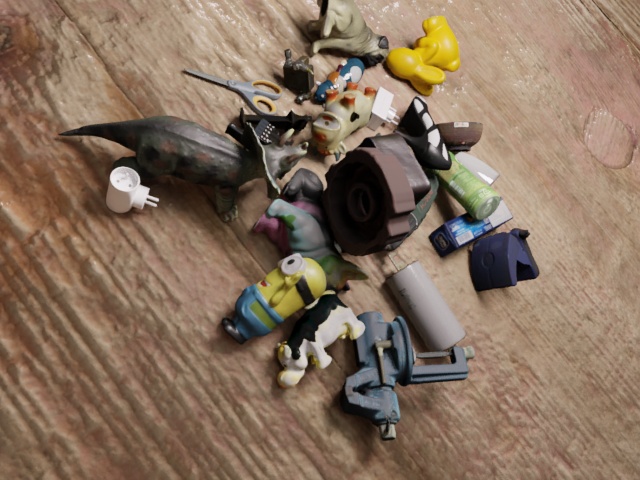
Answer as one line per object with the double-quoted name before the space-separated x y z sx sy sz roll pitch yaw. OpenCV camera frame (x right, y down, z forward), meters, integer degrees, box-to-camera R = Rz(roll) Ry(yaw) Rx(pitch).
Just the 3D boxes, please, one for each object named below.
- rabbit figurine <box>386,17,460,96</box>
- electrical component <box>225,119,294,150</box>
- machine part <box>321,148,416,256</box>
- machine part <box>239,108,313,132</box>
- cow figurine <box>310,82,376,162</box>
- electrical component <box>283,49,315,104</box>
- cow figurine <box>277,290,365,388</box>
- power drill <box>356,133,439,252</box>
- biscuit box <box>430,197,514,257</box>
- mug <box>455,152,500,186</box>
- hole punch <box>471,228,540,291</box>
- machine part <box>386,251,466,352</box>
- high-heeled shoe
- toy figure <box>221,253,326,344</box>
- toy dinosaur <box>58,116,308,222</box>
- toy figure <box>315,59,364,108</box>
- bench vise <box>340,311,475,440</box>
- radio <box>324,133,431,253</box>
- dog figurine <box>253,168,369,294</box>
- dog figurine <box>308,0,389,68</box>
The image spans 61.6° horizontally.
"rabbit figurine" 0.245 -0.435 1.311 0.173 0.122 0.162 -21 86 -18
"electrical component" -0.118 -0.188 1.019 0.119 0.075 0.048 32 57 -6
"machine part" 0.077 -0.063 0.880 0.056 0.179 0.179 -12 72 -37
"machine part" -0.090 -0.234 1.059 0.139 0.084 0.039 1 91 -17
"cow figurine" 0.042 -0.243 1.105 0.086 0.127 0.195 17 33 23
"electrical component" -0.042 -0.337 1.117 0.078 0.102 0.045 19 53 11
"cow figurine" -0.017 0.162 0.885 0.167 0.068 0.098 -38 98 -20
"power drill" 0.139 -0.109 1.102 0.207 0.086 0.232 46 52 5
"biscuit box" 0.331 -0.030 1.171 0.203 0.063 0.059 -23 79 -32
"mug" 0.350 -0.156 1.232 0.107 0.080 0.109 41 53 9
"hole punch" 0.374 0.045 1.120 0.092 0.142 0.115 -21 89 -28
"machine part" 0.200 0.127 1.022 0.079 0.079 0.243 -26 81 -33
"high-heeled shoe" 0.245 -0.237 1.183 0.145 0.086 0.249 32 40 4
"toy figure" -0.072 0.096 0.871 0.180 0.082 0.089 -43 133 0
"toy dinosaur" -0.212 -0.143 0.878 0.405 0.192 0.131 13 59 -22
"toy figure" 0.043 -0.349 1.181 0.064 0.058 0.154 48 54 -11
"bench vise" 0.153 0.222 0.915 0.241 0.128 0.224 -2 47 -7
"radio" 0.090 -0.082 0.978 0.073 0.229 0.131 -13 69 -32
"dog figurine" -0.002 -0.003 0.970 0.219 0.108 0.191 41 53 -9
"dog figurine" 0.085 -0.477 1.203 0.190 0.172 0.121 3 76 -17
